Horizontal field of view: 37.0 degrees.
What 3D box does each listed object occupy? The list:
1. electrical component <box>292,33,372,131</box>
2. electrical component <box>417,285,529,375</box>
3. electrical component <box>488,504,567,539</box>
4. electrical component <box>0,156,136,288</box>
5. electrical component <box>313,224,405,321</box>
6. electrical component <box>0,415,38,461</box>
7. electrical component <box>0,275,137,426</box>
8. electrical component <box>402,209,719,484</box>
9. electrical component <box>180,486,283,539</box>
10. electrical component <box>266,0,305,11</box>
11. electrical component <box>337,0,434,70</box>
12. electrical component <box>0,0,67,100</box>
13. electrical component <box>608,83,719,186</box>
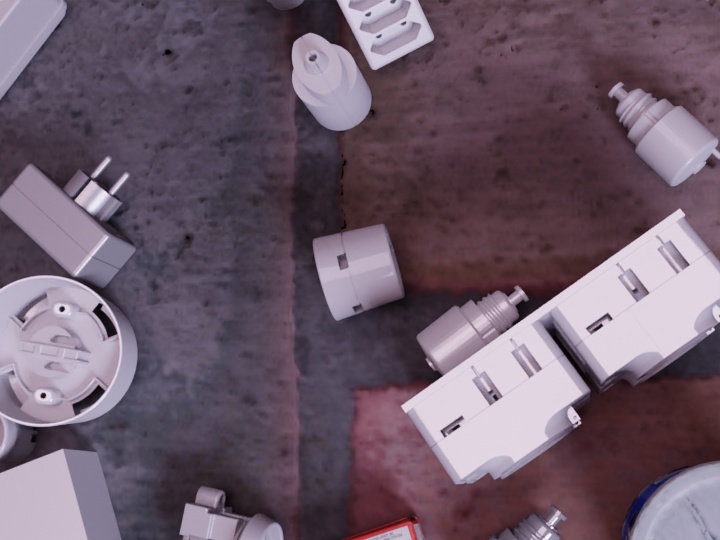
[{"bbox_3d":[-0.021,-0.125,0.708,0.043,0.081,0.043,-2,79,12],"label":"electrical component"},{"bbox_3d":[0.072,0.038,0.678,0.078,0.040,0.040,-38,74,2],"label":"electrical component"},{"bbox_3d":[0.094,0.174,0.647,0.040,0.040,0.078,42,90,16],"label":"electrical component"},{"bbox_3d":[-0.191,-0.044,0.746,0.083,0.047,0.075,40,89,16],"label":"electrical component"},{"bbox_3d":[0.000,0.000,0.695,0.047,0.055,0.055,-16,76,5],"label":"electrical component"},{"bbox_3d":[-0.245,0.112,0.728,0.040,0.046,0.040,-2,79,12],"label":"electrical component"},{"bbox_3d":[-0.203,0.056,0.720,0.099,0.064,0.099,-2,79,12],"label":"electrical component"},{"bbox_3d":[0.125,0.054,0.630,0.186,0.105,0.060,-36,74,3],"label":"electrical component"},{"bbox_3d":[-0.082,0.175,0.683,0.055,0.048,0.066,7,81,21],"label":"electrical component"},{"bbox_3d":[-0.057,-0.206,0.750,0.040,0.046,0.040,-2,79,12],"label":"electrical component"},{"bbox_3d":[0.006,-0.193,0.725,0.047,0.083,0.075,-26,37,6],"label":"electrical component"},{"bbox_3d":[-0.293,-0.188,0.792,0.109,0.056,0.108,36,88,16],"label":"electrical component"},{"bbox_3d":[0.189,-0.088,0.678,0.040,0.040,0.078,-43,73,1],"label":"electrical component"}]
